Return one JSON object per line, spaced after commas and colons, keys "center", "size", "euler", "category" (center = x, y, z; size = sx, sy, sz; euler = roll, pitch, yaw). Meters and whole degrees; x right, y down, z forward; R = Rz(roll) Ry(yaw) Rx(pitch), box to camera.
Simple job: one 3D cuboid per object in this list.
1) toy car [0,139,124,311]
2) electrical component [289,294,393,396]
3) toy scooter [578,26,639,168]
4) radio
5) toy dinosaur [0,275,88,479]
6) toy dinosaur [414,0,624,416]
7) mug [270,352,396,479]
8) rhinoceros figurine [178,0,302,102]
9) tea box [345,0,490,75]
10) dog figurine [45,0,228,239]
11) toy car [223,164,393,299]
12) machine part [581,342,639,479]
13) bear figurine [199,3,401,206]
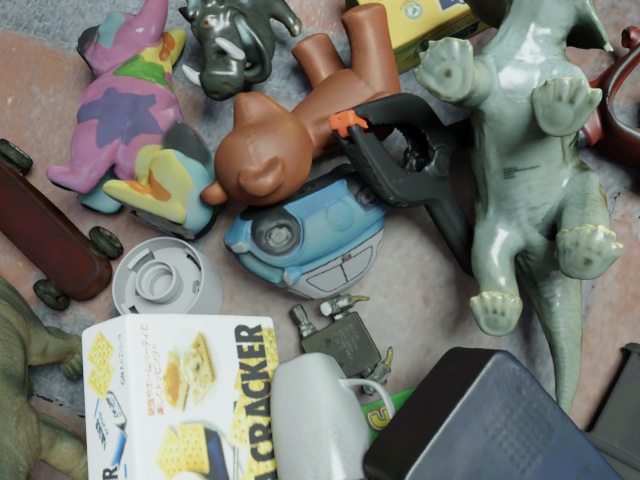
{"center": [-0.292, -0.018, 0.549], "size": [0.202, 0.053, 0.089], "euler": [41, 87, 7], "category": "toy car"}
{"center": [0.023, 0.096, 0.497], "size": [0.078, 0.045, 0.102], "euler": [-23, 80, 2], "category": "electrical component"}
{"center": [0.297, -0.117, 0.483], "size": [0.184, 0.075, 0.135], "euler": [26, 86, 15], "category": "toy scooter"}
{"center": [0.149, 0.201, 0.387], "size": [0.131, 0.073, 0.229], "euler": [-42, 92, -18], "category": "radio"}
{"center": [-0.296, 0.086, 0.462], "size": [0.105, 0.198, 0.472], "euler": [-38, 46, -11], "category": "toy dinosaur"}
{"center": [0.171, -0.061, 0.428], "size": [0.131, 0.192, 0.404], "euler": [4, 117, 29], "category": "toy dinosaur"}
{"center": [0.007, 0.145, 0.441], "size": [0.109, 0.080, 0.107], "euler": [-31, 61, 23], "category": "mug"}
{"center": [-0.079, -0.220, 0.514], "size": [0.073, 0.112, 0.190], "euler": [-14, 67, 38], "category": "rhinoceros figurine"}
{"center": [0.118, -0.246, 0.527], "size": [0.170, 0.068, 0.098], "euler": [-29, 79, 1], "category": "tea box"}
{"center": [-0.160, -0.127, 0.525], "size": [0.192, 0.108, 0.219], "euler": [17, 80, 7], "category": "dog figurine"}
{"center": [-0.001, -0.001, 0.495], "size": [0.162, 0.109, 0.102], "euler": [-24, 107, -9], "category": "toy car"}
{"center": [0.265, 0.155, 0.463], "size": [0.084, 0.039, 0.139], "euler": [29, 87, 16], "category": "machine part"}
{"center": [-0.022, -0.112, 0.470], "size": [0.196, 0.120, 0.131], "euler": [-27, 103, -31], "category": "bear figurine"}
